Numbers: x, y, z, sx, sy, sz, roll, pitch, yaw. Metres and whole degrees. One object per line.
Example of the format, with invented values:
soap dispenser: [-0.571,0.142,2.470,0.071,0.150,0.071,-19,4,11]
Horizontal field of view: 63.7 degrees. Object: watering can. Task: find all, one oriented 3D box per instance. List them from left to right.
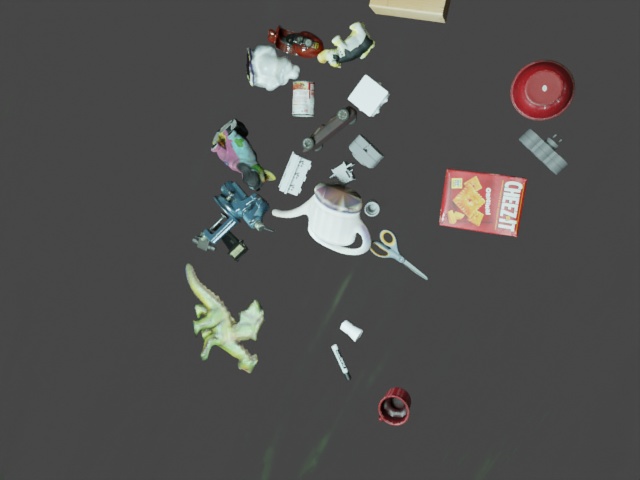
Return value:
watering can: [0.005,-0.079,1.560,0.349,0.106,0.219,26,133,17]

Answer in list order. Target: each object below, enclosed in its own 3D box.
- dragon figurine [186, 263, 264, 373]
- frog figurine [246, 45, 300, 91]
dragon figurine: [-0.305,0.260,1.737,0.242,0.122,0.409,-11,94,3]
frog figurine: [-0.146,-0.536,1.599,0.160,0.122,0.138,-6,86,-16]
